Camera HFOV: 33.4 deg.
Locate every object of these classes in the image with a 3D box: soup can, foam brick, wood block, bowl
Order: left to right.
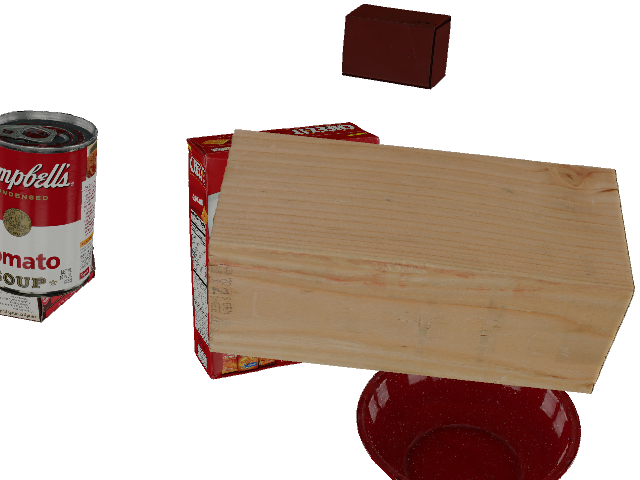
[{"bbox_3d":[-0.178,-0.024,0.677,0.068,0.102,0.068,7,25,-3],"label":"soup can"},{"bbox_3d":[0.062,-0.160,0.875,0.078,0.051,0.053,12,26,18],"label":"foam brick"},{"bbox_3d":[0.049,0.011,0.572,0.206,0.090,0.090,6,-44,1],"label":"wood block"},{"bbox_3d":[0.107,0.149,0.788,0.162,0.055,0.162,-1,36,0],"label":"bowl"}]

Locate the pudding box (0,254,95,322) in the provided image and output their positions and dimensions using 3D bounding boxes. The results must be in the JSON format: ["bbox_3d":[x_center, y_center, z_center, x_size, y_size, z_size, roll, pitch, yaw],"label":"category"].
[{"bbox_3d":[-0.260,0.027,0.898,0.114,0.039,0.090,6,24,17],"label":"pudding box"}]

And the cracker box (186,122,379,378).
[{"bbox_3d":[-0.035,0.007,0.980,0.164,0.214,0.072,-8,22,-22],"label":"cracker box"}]
